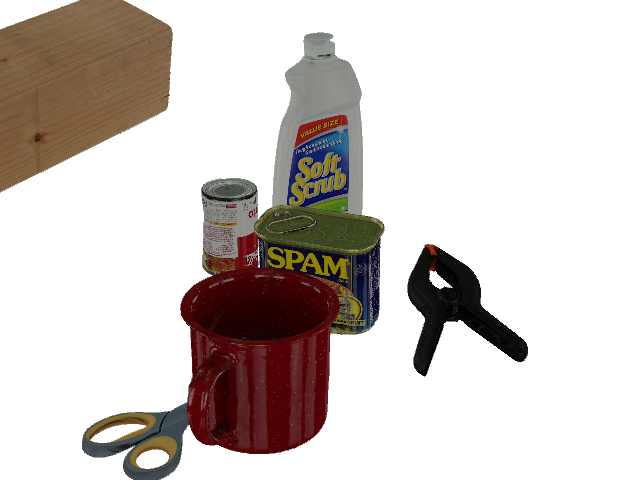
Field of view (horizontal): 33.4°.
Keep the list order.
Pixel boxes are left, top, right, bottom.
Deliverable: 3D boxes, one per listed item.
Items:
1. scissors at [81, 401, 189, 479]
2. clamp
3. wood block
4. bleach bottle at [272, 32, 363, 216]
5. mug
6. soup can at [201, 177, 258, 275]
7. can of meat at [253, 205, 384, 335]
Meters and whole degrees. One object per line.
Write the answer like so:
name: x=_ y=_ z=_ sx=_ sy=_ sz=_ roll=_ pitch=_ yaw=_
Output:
scissors: x=-0.115 y=0.169 z=0.971 sx=0.201 sy=0.016 sz=0.096 roll=-11 pitch=33 yaw=-32
clamp: x=0.149 y=0.072 z=1.134 sx=0.120 sy=0.171 sz=0.039 roll=3 pitch=-43 yaw=-9
wood block: x=-0.231 y=-0.130 z=0.912 sx=0.090 sy=0.091 sz=0.205 roll=31 pitch=42 yaw=24
bleach bottle: x=-0.007 y=-0.088 z=1.102 sx=0.102 sy=0.251 sz=0.068 roll=-1 pitch=25 yaw=2
mug: x=-0.041 y=0.077 z=0.627 sx=0.093 sy=0.081 sz=0.117 roll=12 pitch=28 yaw=22
soup can: x=-0.108 y=-0.016 z=1.269 sx=0.068 sy=0.102 sz=0.068 roll=1 pitch=25 yaw=-1
can of meat: x=-0.001 y=0.025 z=0.866 sx=0.102 sy=0.084 sz=0.057 roll=9 pitch=31 yaw=17
